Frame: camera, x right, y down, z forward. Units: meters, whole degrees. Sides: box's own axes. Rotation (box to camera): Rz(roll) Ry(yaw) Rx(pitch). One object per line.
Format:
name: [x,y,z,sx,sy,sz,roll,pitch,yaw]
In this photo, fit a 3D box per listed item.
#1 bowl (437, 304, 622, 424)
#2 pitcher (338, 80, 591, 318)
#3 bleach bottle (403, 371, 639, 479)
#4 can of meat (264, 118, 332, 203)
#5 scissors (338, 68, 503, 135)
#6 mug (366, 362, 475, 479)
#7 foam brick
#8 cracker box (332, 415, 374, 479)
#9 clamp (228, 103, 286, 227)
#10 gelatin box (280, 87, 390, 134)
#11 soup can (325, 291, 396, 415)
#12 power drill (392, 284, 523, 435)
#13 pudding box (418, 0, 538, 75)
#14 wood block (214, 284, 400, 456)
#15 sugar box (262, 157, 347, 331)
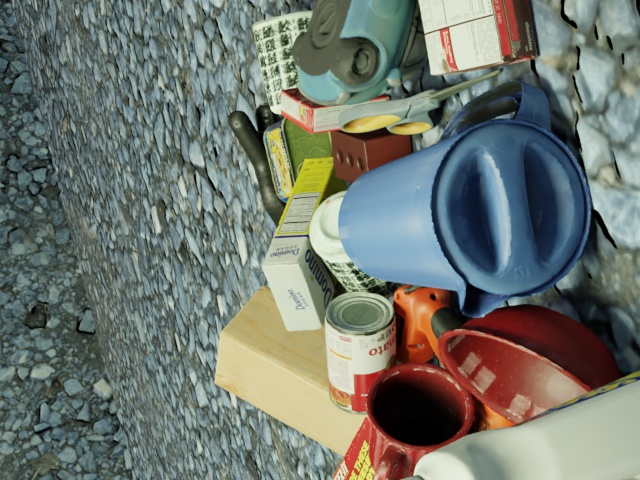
bowl: [0.173,0.098,0.818,0.162,0.055,0.162,30,159,13]
pitcher: [0.107,-0.029,0.886,0.145,0.149,0.243,63,162,-7]
bleach bottle: [0.160,0.129,0.666,0.103,0.250,0.068,-42,64,65]
can of meat: [-0.023,-0.094,1.225,0.084,0.057,0.102,172,85,-70]
scissors: [0.102,-0.117,0.927,0.202,0.096,0.016,-9,79,45]
mug: [0.079,0.176,0.929,0.093,0.117,0.081,22,139,19]
foam brick: [0.052,-0.084,1.060,0.078,0.051,0.053,28,129,61]
cracker box: [0.083,0.294,0.993,0.214,0.072,0.164,60,135,44]
clamp: [-0.063,-0.086,1.290,0.039,0.120,0.171,-20,87,24]
gelatin box: [0.015,-0.135,1.068,0.073,0.089,0.030,-140,44,-55]
soup can: [0.040,0.109,1.030,0.069,0.068,0.102,48,148,49]
power drill: [0.132,0.139,0.999,0.188,0.057,0.184,53,148,41]
pudding box: [0.123,-0.181,0.854,0.114,0.039,0.090,4,106,65]
wood block: [0.001,0.147,1.133,0.206,0.090,0.091,27,138,15]
sugar box: [-0.007,0.001,1.107,0.176,0.048,0.093,-75,-27,-47]
